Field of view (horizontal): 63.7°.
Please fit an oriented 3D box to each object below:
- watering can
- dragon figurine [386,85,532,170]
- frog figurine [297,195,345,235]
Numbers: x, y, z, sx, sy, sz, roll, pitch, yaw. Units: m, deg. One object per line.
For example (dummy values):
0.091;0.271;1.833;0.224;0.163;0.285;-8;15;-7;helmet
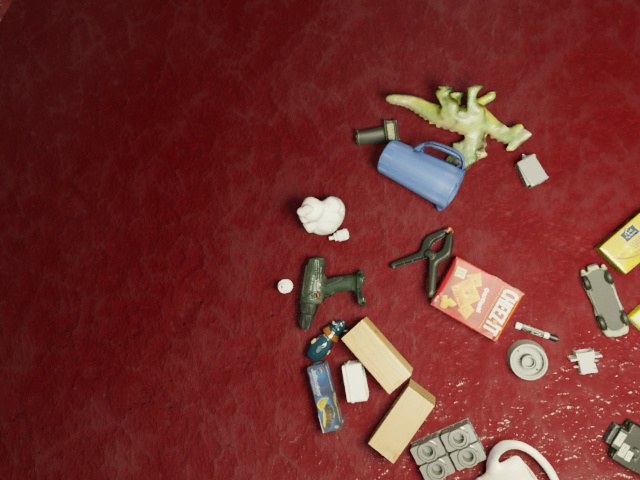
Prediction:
0.564;0.716;1.408;0.223;0.104;0.348;-35;89;10;watering can
0.403;-0.325;1.520;0.410;0.123;0.242;-1;95;15;dragon figurine
0.005;-0.079;1.563;0.137;0.159;0.123;-32;82;11;frog figurine
